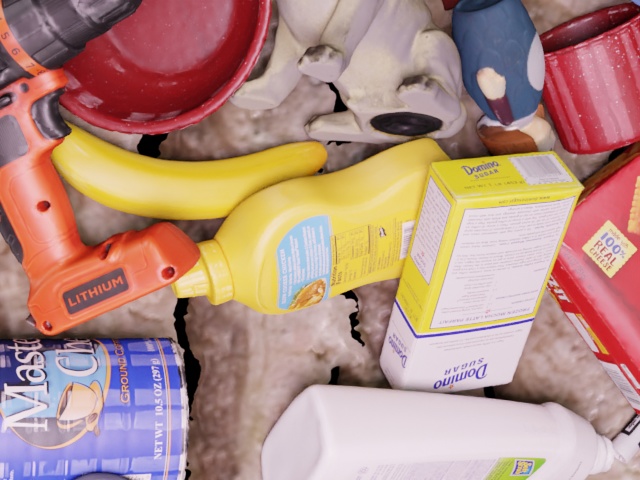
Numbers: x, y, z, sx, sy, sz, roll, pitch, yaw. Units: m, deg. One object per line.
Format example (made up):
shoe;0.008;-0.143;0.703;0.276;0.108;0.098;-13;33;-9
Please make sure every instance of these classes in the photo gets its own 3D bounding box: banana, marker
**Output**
banana;-0.090;-0.046;0.682;0.197;0.037;0.069;10;90;-20
marker;0.269;0.124;0.829;0.121;0.020;0.020;-44;106;-13

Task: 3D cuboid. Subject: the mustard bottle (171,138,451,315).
mustard bottle;-0.005;0.001;0.693;0.191;0.058;0.096;-18;139;-18

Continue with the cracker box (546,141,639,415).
cracker box;0.271;0.000;0.755;0.213;0.072;0.164;-37;94;-8

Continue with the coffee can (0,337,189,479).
coffee can;-0.157;0.108;0.630;0.140;0.103;0.103;2;92;-20

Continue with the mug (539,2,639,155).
mug;0.210;-0.118;0.758;0.117;0.093;0.081;-26;106;-4

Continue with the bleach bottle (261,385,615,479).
bleach bottle;0.093;0.150;0.736;0.250;0.103;0.068;7;47;-27

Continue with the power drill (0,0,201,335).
power drill;-0.144;-0.053;0.612;0.185;0.057;0.187;-24;100;19

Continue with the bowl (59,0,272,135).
bowl;-0.101;-0.145;0.643;0.162;0.055;0.162;2;99;12

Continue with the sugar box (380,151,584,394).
sugar box;0.101;0.027;0.702;0.093;0.048;0.176;-6;134;-21

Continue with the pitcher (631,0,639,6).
pitcher;0.312;-0.236;0.741;0.242;0.145;0.149;-15;64;-32

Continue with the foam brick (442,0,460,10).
foam brick;0.124;-0.200;0.745;0.078;0.051;0.053;-21;98;-18

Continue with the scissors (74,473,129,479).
scissors;-0.070;0.176;0.614;0.201;0.016;0.096;0;104;-20
